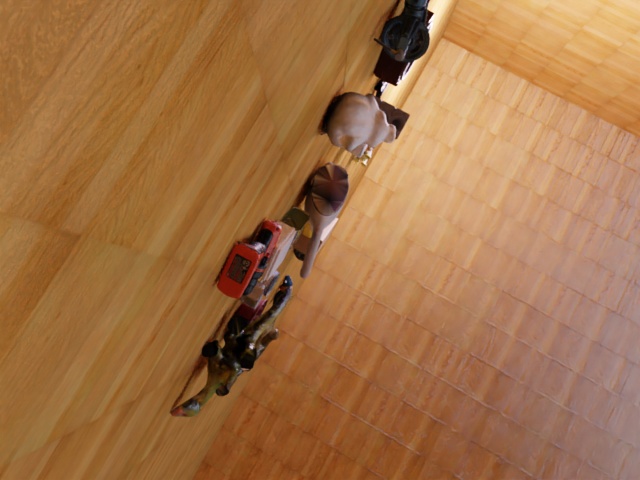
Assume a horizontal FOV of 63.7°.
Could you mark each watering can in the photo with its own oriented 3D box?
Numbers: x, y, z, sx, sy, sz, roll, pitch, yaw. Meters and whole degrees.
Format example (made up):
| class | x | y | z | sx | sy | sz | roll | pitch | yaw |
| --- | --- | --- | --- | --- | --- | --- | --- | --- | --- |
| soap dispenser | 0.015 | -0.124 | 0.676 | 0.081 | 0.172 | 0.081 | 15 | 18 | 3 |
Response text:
| class | x | y | z | sx | sy | sz | roll | pitch | yaw |
| --- | --- | --- | --- | --- | --- | --- | --- | --- | --- |
| watering can | 0.004 | -0.074 | 1.462 | 0.221 | 0.104 | 0.353 | 121 | -20 | -70 |

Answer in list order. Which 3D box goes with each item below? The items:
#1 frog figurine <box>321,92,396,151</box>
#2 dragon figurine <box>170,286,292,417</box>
| class | x | y | z | sx | sy | sz | roll | pitch | yaw |
| --- | --- | --- | --- | --- | --- | --- | --- | --- | --- |
| frog figurine | 0.095 | -0.260 | 1.172 | 0.139 | 0.160 | 0.121 | -60 | 174 | -14 |
| dragon figurine | -0.219 | 0.302 | 1.344 | 0.417 | 0.123 | 0.238 | -43 | 170 | -29 |
